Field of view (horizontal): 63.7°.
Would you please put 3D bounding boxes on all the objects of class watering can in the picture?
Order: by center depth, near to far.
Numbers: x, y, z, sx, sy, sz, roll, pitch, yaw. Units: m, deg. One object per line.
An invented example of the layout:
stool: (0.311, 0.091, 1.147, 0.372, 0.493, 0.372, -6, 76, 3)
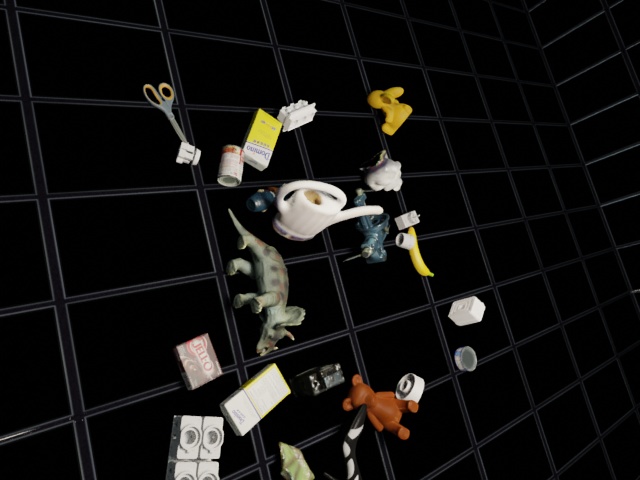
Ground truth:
watering can: (0.005, -0.078, 1.543, 0.346, 0.220, 0.106, 16, 47, -32)

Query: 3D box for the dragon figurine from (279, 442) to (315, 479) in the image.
dragon figurine: (-0.105, 0.621, 1.271, 0.406, 0.121, 0.248, 47, 29, -19)

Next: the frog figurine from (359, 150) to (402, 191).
frog figurine: (0.235, -0.224, 1.844, 0.138, 0.124, 0.157, -44, 114, -6)
